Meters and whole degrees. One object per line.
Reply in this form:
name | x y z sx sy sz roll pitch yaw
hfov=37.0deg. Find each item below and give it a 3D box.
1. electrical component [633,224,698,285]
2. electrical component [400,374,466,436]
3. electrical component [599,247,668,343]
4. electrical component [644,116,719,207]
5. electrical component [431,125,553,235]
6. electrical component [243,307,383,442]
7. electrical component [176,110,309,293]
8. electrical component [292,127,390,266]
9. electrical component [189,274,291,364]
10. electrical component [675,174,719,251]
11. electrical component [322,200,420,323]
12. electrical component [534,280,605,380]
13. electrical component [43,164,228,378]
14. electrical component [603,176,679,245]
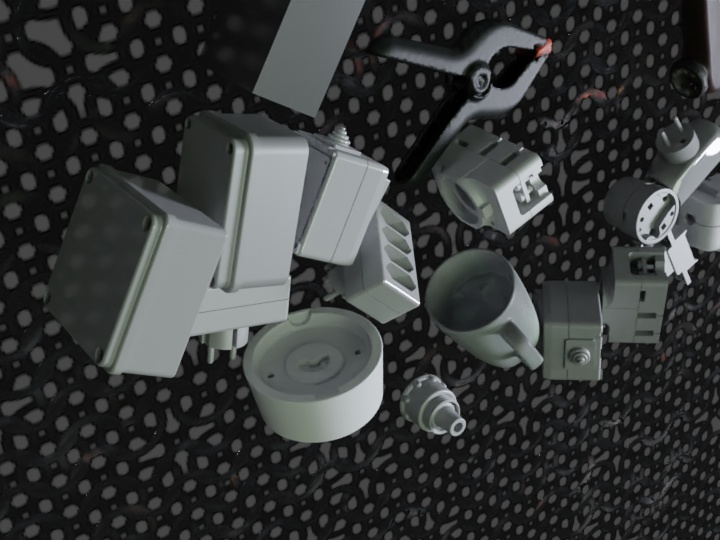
electrical component | 0.290 -0.012 1.059 0.064 0.042 0.081 -41 129 -7
electrical component | 0.069 0.125 0.956 0.048 0.062 0.048 -16 121 -29
electrical component | 0.256 0.024 1.015 0.056 0.050 0.089 1 138 8
electrical component | 0.304 -0.112 1.016 0.077 0.044 0.079 -48 131 -6
electrical component | 0.100 -0.071 0.862 0.056 0.089 0.050 -37 129 -15
electrical component | -0.033 0.086 0.839 0.108 0.108 0.060 -27 131 -22
electrical component | -0.087 -0.048 0.749 0.057 0.078 0.113 -5 115 -37
electrical component | -0.022 -0.059 0.800 0.061 0.062 0.096 12 105 -39
electrical component | -0.101 0.035 0.800 0.083 0.047 0.075 -8 117 -32
electrical component | 0.364 -0.057 1.080 0.095 0.054 0.059 -18 122 -27
electrical component | 0.000 0.000 0.844 0.076 0.083 0.047 -28 138 29
electrical component | 0.190 0.058 0.984 0.061 0.096 0.061 1 119 8
electrical component | -0.150 0.000 0.708 0.056 0.109 0.108 12 105 -42
electrical component | 0.263 -0.058 1.013 0.055 0.047 0.055 -16 120 -29
